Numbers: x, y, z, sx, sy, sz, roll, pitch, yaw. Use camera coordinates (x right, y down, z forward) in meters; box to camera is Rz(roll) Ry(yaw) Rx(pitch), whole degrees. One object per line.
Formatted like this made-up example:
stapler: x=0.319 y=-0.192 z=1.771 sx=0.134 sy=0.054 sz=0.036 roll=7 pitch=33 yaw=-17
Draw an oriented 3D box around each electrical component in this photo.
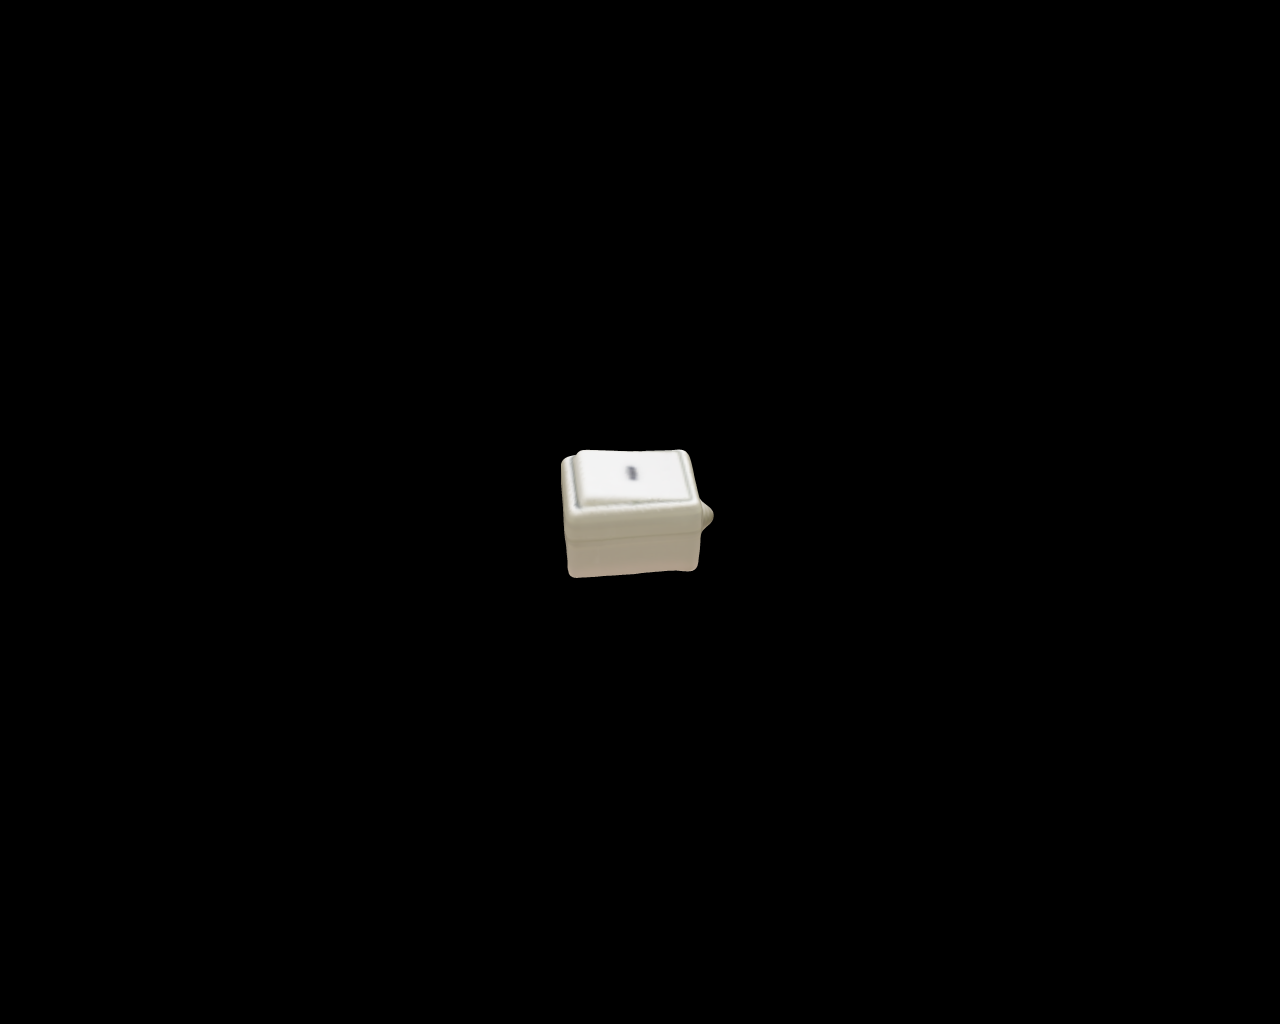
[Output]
electrical component: x=0.001 y=-0.003 z=0.650 sx=0.096 sy=0.061 sz=0.062 roll=-4 pitch=39 yaw=-4
